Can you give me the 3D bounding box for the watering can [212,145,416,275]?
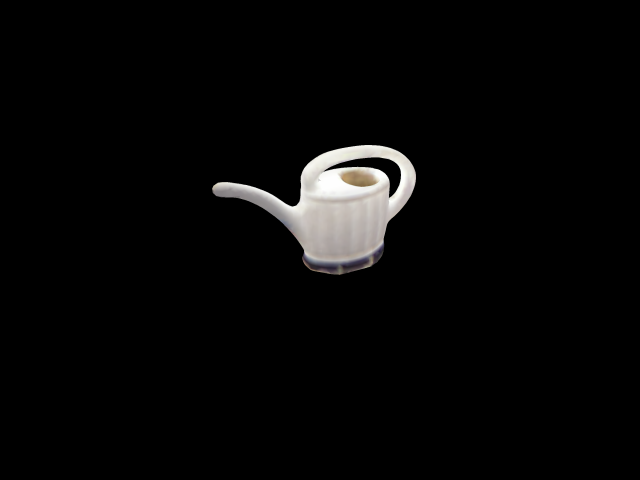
[{"bbox_3d":[0.003,-0.043,0.850,0.349,0.219,0.106,-13,34,-19],"label":"watering can"}]
